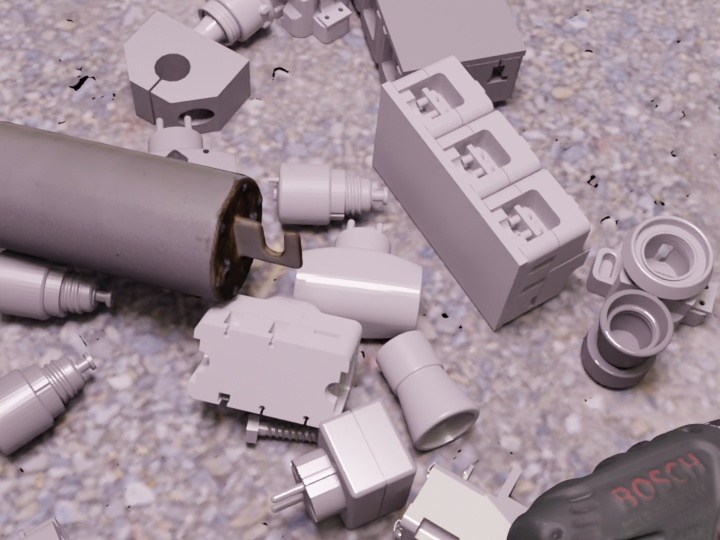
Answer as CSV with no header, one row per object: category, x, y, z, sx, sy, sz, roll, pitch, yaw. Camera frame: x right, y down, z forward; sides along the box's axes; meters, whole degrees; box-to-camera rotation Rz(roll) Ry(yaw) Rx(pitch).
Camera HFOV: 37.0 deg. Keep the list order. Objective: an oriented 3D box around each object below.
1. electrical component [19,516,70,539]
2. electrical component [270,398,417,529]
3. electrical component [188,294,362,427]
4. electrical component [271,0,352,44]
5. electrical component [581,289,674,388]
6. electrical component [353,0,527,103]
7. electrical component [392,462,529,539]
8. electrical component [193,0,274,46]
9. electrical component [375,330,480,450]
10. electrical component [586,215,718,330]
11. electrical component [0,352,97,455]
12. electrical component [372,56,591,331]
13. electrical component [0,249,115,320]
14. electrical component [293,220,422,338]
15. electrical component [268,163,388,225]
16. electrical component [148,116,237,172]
electrical component,-0.172,0.174,0.565,0.057,0.058,0.078,-29,40,-14
electrical component,-0.015,0.117,0.604,0.077,0.065,0.047,-21,65,-14
electrical component,-0.048,0.051,0.634,0.089,0.050,0.055,12,23,5
electrical component,-0.039,-0.213,0.789,0.058,0.057,0.078,-34,69,-20
electrical component,0.163,0.044,0.662,0.045,0.055,0.045,2,61,-3
electrical component,0.049,-0.188,0.778,0.089,0.061,0.150,-12,63,-10
electrical component,0.057,0.145,0.608,0.064,0.042,0.081,28,62,15
electrical component,-0.097,-0.182,0.776,0.048,0.048,0.062,40,73,17
electrical component,0.037,0.070,0.649,0.044,0.044,0.065,-22,60,-15
electrical component,0.191,0.002,0.686,0.078,0.057,0.058,19,62,7
electrical component,-0.191,0.074,0.630,0.078,0.040,0.040,-34,69,-20
electrical component,0.076,-0.051,0.689,0.062,0.089,0.150,-27,66,-17
electrical component,-0.191,0.011,0.665,0.078,0.040,0.040,9,61,1
electrical component,0.000,0.000,0.683,0.077,0.043,0.079,7,53,0
electrical component,-0.021,-0.050,0.710,0.078,0.040,0.040,1,61,-3
electrical component,-0.121,-0.067,0.710,0.077,0.043,0.079,-6,65,-7
